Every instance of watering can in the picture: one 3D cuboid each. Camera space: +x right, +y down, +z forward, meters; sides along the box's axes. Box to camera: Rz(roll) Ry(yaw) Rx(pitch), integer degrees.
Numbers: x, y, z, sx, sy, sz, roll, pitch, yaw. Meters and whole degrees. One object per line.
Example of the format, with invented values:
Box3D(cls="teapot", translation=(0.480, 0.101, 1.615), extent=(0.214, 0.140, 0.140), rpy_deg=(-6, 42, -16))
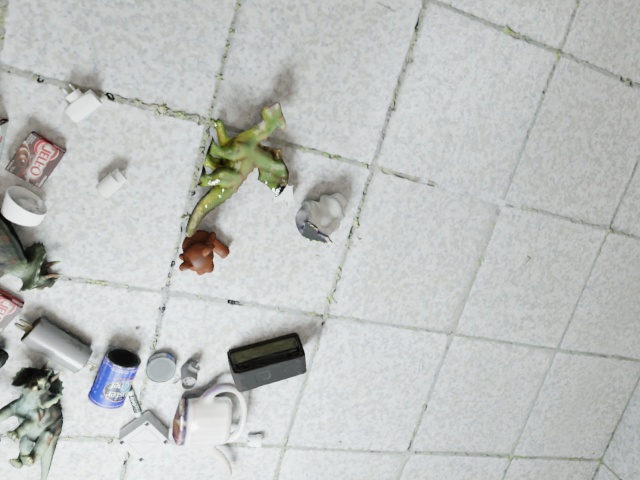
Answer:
Box3D(cls="watering can", translation=(-0.344, 0.597, 1.594), extent=(0.224, 0.105, 0.343), rpy_deg=(5, 105, -18))

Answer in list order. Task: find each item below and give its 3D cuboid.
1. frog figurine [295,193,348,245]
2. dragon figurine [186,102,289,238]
Box3D(cls="frog figurine", translation=(0.005, -0.076, 1.512), extent=(0.136, 0.121, 0.163), rpy_deg=(33, 60, -16))
Box3D(cls="dragon figurine", translation=(-0.198, -0.179, 1.381), extent=(0.242, 0.124, 0.406), rpy_deg=(14, 103, -19))
